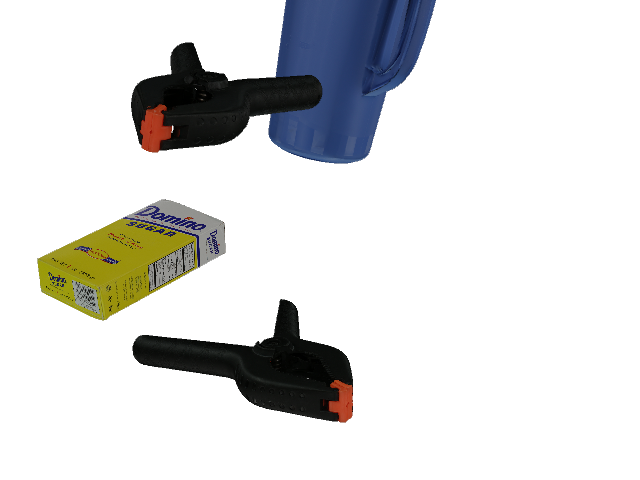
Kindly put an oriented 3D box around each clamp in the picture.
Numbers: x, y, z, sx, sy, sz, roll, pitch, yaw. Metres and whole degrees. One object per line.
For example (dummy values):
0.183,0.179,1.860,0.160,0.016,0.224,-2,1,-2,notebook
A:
-0.086,-0.103,0.744,0.120,0.039,0.171,16,24,24,clamp
-0.034,0.098,0.892,0.164,0.036,0.210,-17,23,-40,clamp

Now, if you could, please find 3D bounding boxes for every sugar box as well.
-0.188,0.015,1.086,0.093,0.048,0.175,21,37,32,sugar box

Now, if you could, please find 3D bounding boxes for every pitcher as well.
0.028,-0.202,1.061,0.145,0.243,0.149,11,19,-1,pitcher
